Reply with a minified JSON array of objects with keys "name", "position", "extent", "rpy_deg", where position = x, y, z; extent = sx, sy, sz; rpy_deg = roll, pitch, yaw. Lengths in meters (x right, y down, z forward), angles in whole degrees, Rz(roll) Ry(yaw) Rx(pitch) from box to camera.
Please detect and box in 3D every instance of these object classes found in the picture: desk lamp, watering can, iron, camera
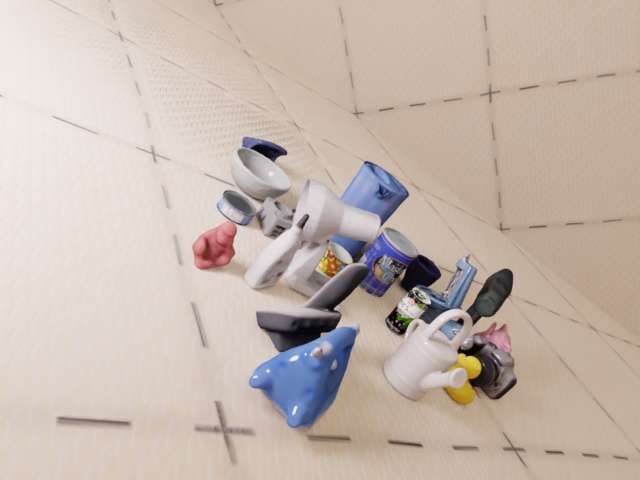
[{"name":"desk lamp","position":[0.011,0.004,1.164],"extent":[0.204,0.213,0.118],"rpy_deg":[30,22,-18]},{"name":"watering can","position":[0.221,0.214,1.096],"extent":[0.101,0.194,0.172],"rpy_deg":[9,35,-51]},{"name":"iron","position":[0.006,0.184,0.893],"extent":[0.118,0.141,0.259],"rpy_deg":[43,22,13]},{"name":"camera","position":[0.373,0.284,1.320],"extent":[0.137,0.100,0.142],"rpy_deg":[14,31,-45]}]

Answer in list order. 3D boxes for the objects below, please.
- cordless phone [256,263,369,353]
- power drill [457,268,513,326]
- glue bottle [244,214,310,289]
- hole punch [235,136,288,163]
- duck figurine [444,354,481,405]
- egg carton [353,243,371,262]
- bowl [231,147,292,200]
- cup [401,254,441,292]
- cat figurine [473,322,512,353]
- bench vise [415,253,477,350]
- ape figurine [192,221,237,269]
[{"name":"cordless phone","position":[-0.008,0.100,0.980],"extent":[0.148,0.185,0.094],"rpy_deg":[5,38,-54]},{"name":"power drill","position":[0.403,0.170,1.450],"extent":[0.075,0.208,0.230],"rpy_deg":[42,22,10]},{"name":"glue bottle","position":[-0.069,0.018,1.066],"extent":[0.037,0.173,0.078],"rpy_deg":[47,23,23]},{"name":"hole punch","position":[-0.160,-0.249,1.576],"extent":[0.109,0.091,0.101],"rpy_deg":[17,30,-43]},{"name":"duck figurine","position":[0.310,0.292,1.227],"extent":[0.078,0.086,0.104],"rpy_deg":[25,25,-29]},{"name":"egg carton","position":[0.146,0.037,1.507],"extent":[0.151,0.069,0.107],"rpy_deg":[27,24,-26]},{"name":"bowl","position":[-0.156,-0.150,1.404],"extent":[0.168,0.074,0.167],"rpy_deg":[32,22,-14]},{"name":"cup","position":[0.266,0.096,1.539],"extent":[0.091,0.095,0.118],"rpy_deg":[42,22,11]},{"name":"cat figurine","position":[0.442,0.256,1.462],"extent":[0.067,0.117,0.128],"rpy_deg":[35,21,-5]},{"name":"bench vise","position":[0.310,0.151,1.327],"extent":[0.122,0.219,0.207],"rpy_deg":[6,38,-53]},{"name":"ape figurine","position":[-0.182,0.004,1.029],"extent":[0.078,0.092,0.076],"rpy_deg":[29,23,-21]}]
